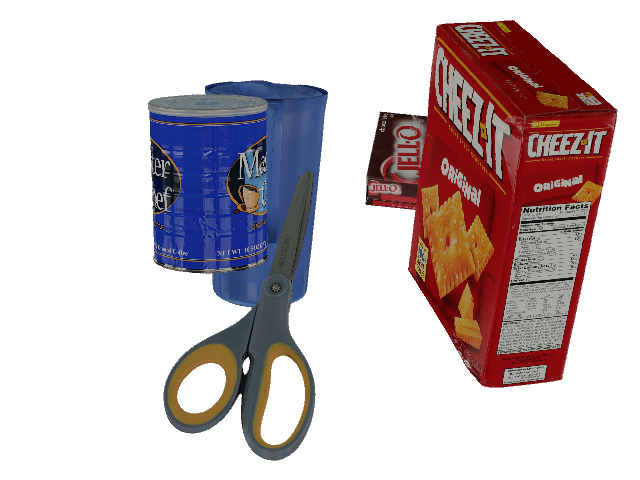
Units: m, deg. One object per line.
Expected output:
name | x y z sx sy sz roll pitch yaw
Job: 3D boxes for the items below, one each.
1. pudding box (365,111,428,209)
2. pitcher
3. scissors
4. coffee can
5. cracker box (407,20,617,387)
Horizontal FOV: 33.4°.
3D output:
pudding box | 0.093 -0.075 1.015 0.090 0.039 0.113 7 39 6
pitcher | -0.064 -0.051 1.174 0.145 0.243 0.148 16 20 40
scissors | -0.046 0.039 0.646 0.096 0.202 0.016 -5 -36 1
coffee can | -0.097 -0.052 0.934 0.103 0.140 0.103 0 14 0
cracker box | 0.125 -0.028 0.764 0.072 0.214 0.164 -6 32 -14
